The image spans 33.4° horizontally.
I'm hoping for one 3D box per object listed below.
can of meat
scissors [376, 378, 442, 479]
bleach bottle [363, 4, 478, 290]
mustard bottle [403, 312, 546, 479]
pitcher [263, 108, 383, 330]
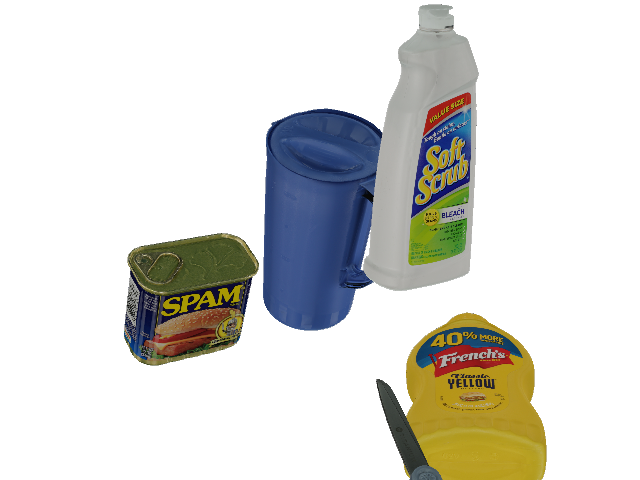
[{"bbox_3d":[-0.108,0.049,0.868,0.101,0.084,0.057,-10,43,-28],"label":"can of meat"},{"bbox_3d":[0.081,0.148,0.615,0.096,0.016,0.201,5,32,-1],"label":"scissors"},{"bbox_3d":[0.093,-0.085,0.971,0.102,0.251,0.068,-11,23,-27],"label":"bleach bottle"},{"bbox_3d":[0.112,0.108,0.794,0.096,0.058,0.191,-2,25,7],"label":"mustard bottle"},{"bbox_3d":[0.003,-0.011,1.196,0.145,0.243,0.149,5,40,-2],"label":"pitcher"}]
